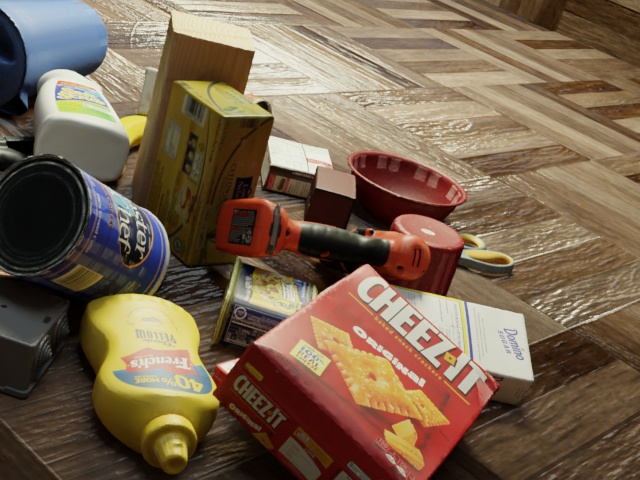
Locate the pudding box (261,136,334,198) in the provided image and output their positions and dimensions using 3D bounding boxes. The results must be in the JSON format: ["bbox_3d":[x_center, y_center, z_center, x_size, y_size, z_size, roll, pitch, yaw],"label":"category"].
[{"bbox_3d":[-0.030,-0.093,1.380,0.090,0.039,0.113,12,22,-11],"label":"pudding box"}]

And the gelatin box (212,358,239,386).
[{"bbox_3d":[-0.038,0.127,0.899,0.073,0.030,0.089,35,30,33],"label":"gelatin box"}]

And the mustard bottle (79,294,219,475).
[{"bbox_3d":[-0.129,0.114,0.829,0.096,0.058,0.192,12,24,-24],"label":"mustard bottle"}]

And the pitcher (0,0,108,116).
[{"bbox_3d":[-0.381,-0.260,1.382,0.145,0.149,0.242,16,20,12],"label":"pitcher"}]

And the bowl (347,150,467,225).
[{"bbox_3d":[0.105,-0.058,1.373,0.162,0.055,0.162,14,23,-7],"label":"bowl"}]

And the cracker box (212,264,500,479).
[{"bbox_3d":[0.038,0.120,0.858,0.164,0.072,0.213,43,30,9],"label":"cracker box"}]

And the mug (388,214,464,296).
[{"bbox_3d":[0.105,0.019,1.169,0.093,0.081,0.117,11,24,-15],"label":"mug"}]

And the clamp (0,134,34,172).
[{"bbox_3d":[-0.347,-0.091,1.157,0.171,0.039,0.120,5,21,-31],"label":"clamp"}]

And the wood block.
[{"bbox_3d":[-0.142,-0.134,1.180,0.090,0.206,0.090,11,24,-15],"label":"wood block"}]

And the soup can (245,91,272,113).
[{"bbox_3d":[-0.126,-0.179,1.466,0.102,0.068,0.068,28,26,25],"label":"soup can"}]

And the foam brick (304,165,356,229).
[{"bbox_3d":[0.012,-0.049,1.293,0.051,0.053,0.078,15,23,-5],"label":"foam brick"}]

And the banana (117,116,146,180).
[{"bbox_3d":[-0.232,-0.119,1.296,0.070,0.037,0.197,20,24,9],"label":"banana"}]

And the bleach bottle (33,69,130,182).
[{"bbox_3d":[-0.288,-0.146,1.223,0.102,0.068,0.251,11,21,-26],"label":"bleach bottle"}]

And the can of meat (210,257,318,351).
[{"bbox_3d":[-0.050,0.067,0.990,0.084,0.057,0.102,17,23,-5],"label":"can of meat"}]

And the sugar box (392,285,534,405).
[{"bbox_3d":[0.113,0.098,1.029,0.176,0.048,0.093,16,40,-10],"label":"sugar box"}]

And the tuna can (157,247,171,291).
[{"bbox_3d":[-0.189,0.019,1.027,0.086,0.034,0.086,15,24,-7],"label":"tuna can"}]

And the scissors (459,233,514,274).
[{"bbox_3d":[0.141,0.010,1.298,0.201,0.016,0.096,9,23,-20],"label":"scissors"}]

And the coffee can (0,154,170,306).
[{"bbox_3d":[-0.204,-0.001,0.904,0.103,0.103,0.140,29,-5,25],"label":"coffee can"}]

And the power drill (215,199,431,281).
[{"bbox_3d":[-0.007,0.001,1.083,0.187,0.057,0.185,10,-4,-29],"label":"power drill"}]
